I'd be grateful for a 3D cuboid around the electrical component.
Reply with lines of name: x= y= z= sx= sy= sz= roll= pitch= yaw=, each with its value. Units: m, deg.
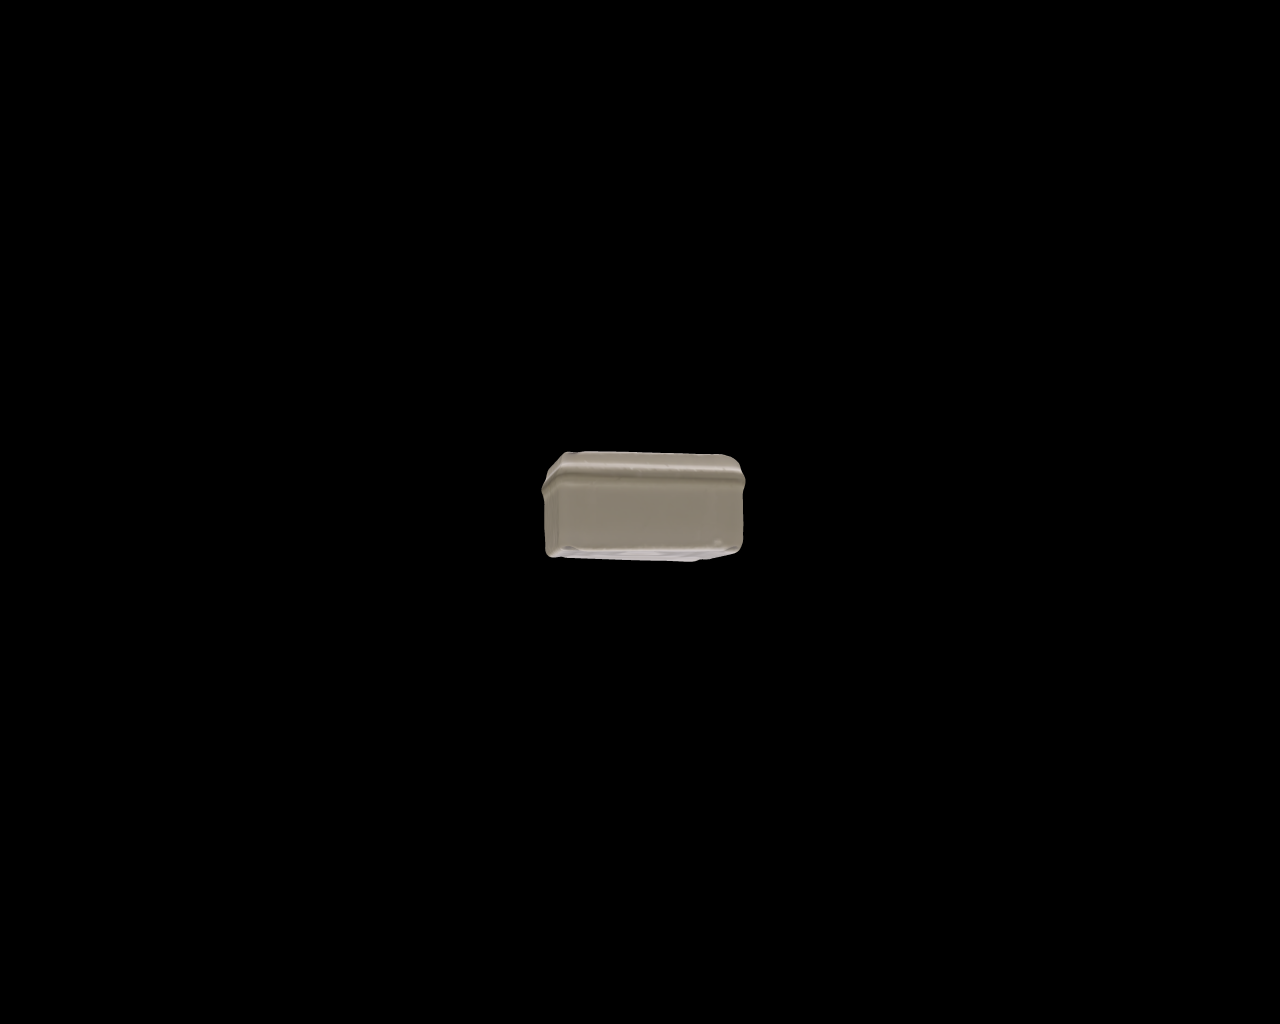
electrical component: x=0.001 y=-0.003 z=0.650 sx=0.113 sy=0.057 sz=0.078 roll=2 pitch=-7 yaw=-14
